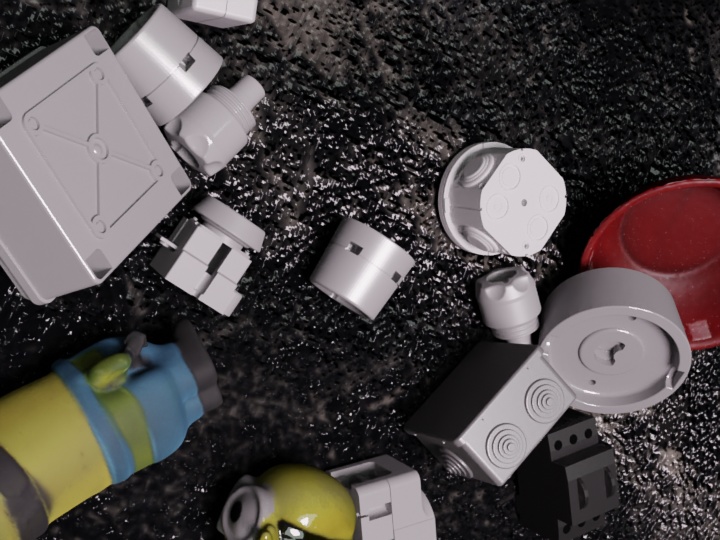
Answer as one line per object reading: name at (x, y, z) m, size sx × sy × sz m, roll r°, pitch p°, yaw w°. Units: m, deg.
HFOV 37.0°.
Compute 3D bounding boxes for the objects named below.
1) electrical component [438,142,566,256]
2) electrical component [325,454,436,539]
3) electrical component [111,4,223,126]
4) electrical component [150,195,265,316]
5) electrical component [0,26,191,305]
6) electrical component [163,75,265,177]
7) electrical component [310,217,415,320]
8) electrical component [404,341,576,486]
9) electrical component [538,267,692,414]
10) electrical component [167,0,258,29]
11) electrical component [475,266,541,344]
electrical component at (0.099, -0.049, 0.750) m, size 0.080 × 0.051 × 0.080 m, roll -5°, pitch 100°, yaw -29°
electrical component at (0.015, 0.178, 0.736) m, size 0.056 × 0.050 × 0.089 m, roll -10°, pitch 102°, yaw -28°
electrical component at (-0.115, -0.118, 0.617) m, size 0.047 × 0.055 × 0.055 m, roll 44°, pitch 75°, yaw -23°
electrical component at (-0.090, -0.011, 0.651) m, size 0.066 × 0.048 × 0.055 m, roll 35°, pitch 87°, yaw -29°
electrical component at (-0.158, -0.057, 0.572) m, size 0.108 × 0.056 × 0.108 m, roll 61°, pitch 34°, yaw -22°
electrical component at (-0.084, -0.090, 0.644) m, size 0.062 × 0.043 × 0.043 m, roll -48°, pitch 117°, yaw -17°
electrical component at (0.000, 0.000, 0.700) m, size 0.055 × 0.055 × 0.047 m, roll 36°, pitch 83°, yaw -29°
electrical component at (0.090, 0.098, 0.740) m, size 0.099 × 0.100 × 0.048 m, roll -46°, pitch 103°, yaw -16°
electrical component at (0.183, 0.047, 0.786) m, size 0.108 × 0.108 × 0.060 m, roll 45°, pitch 32°, yaw -27°
electrical component at (-0.100, -0.180, 0.619) m, size 0.077 × 0.047 × 0.065 m, roll 6°, pitch 94°, yaw -30°
electrical component at (0.109, 0.032, 0.772) m, size 0.043 × 0.043 × 0.062 m, roll -26°, pitch 111°, yaw -24°
